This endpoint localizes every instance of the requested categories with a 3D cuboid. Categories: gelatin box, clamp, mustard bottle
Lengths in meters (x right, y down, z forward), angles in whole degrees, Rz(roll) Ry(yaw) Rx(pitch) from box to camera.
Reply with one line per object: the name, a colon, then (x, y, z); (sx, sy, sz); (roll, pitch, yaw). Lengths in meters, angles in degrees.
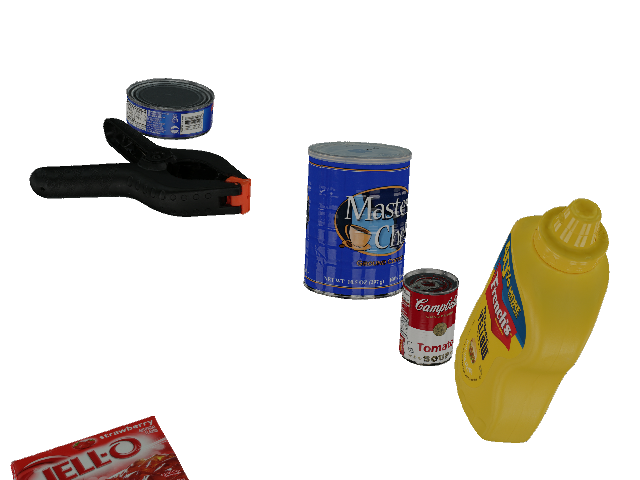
gelatin box: (-0.124, 0.141, 0.605); (0.089, 0.030, 0.073); (-15, 28, -20)
clamp: (-0.140, -0.049, 0.847); (0.172, 0.039, 0.120); (17, 41, 27)
mustard bottle: (0.133, 0.041, 0.660); (0.058, 0.096, 0.192); (6, -38, -6)

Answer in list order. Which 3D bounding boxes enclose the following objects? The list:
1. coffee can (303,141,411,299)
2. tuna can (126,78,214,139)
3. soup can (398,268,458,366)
coffee can: (0.036, -0.022, 1.068); (0.103, 0.140, 0.103); (2, 13, -1)
tuna can: (-0.147, -0.129, 1.048); (0.086, 0.034, 0.086); (5, 27, -3)
soup can: (0.132, 0.094, 1.311); (0.068, 0.102, 0.068); (1, 24, -1)
